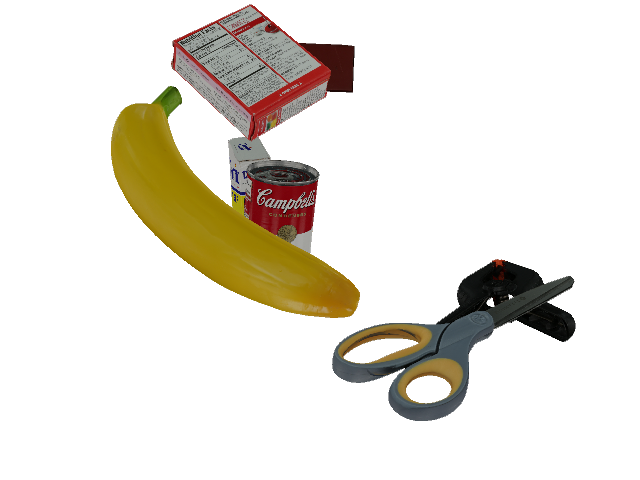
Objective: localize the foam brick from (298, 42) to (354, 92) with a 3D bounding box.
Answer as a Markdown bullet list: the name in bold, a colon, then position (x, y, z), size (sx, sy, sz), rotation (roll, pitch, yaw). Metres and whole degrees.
- **foam brick**: position (-0.007, -0.189, 1.166), size (0.078, 0.051, 0.053), rotation (0, 12, -16)

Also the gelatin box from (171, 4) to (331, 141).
- **gelatin box**: position (-0.049, -0.119, 0.747), size (0.073, 0.089, 0.030), rotation (-34, -25, -30)

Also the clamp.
- **clamp**: position (0.170, 0.056, 0.948), size (0.120, 0.039, 0.171), rotation (2, 21, 18)

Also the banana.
- **banana**: position (-0.060, -0.021, 0.564), size (0.069, 0.198, 0.037), rotation (-27, -34, -21)

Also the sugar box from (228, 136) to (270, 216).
- **sugar box**: position (-0.086, -0.033, 1.331), size (0.048, 0.176, 0.093), rotation (-9, 24, -10)

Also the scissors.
- **scissors**: position (0.107, 0.069, 0.703), size (0.201, 0.016, 0.096), rotation (-11, 36, -19)

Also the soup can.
- **soup can**: position (-0.040, -0.018, 1.011), size (0.068, 0.102, 0.068), rotation (5, 21, -2)
